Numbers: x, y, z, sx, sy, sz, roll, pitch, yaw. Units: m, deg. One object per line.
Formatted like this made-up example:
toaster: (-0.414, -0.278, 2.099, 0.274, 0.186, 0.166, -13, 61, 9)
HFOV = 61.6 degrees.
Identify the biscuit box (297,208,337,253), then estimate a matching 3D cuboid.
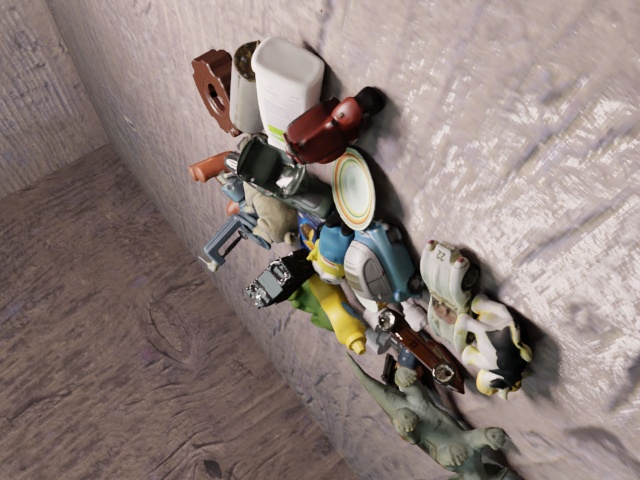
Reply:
biscuit box: (-0.002, -0.003, 1.080, 0.063, 0.059, 0.202, 46, 159, 25)

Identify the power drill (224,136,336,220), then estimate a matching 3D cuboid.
power drill: (-0.083, -0.107, 0.909, 0.232, 0.086, 0.207, 26, 173, 5)

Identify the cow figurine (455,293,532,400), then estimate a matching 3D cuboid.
cow figurine: (0.250, 0.160, 0.734, 0.098, 0.068, 0.167, 22, 144, 48)

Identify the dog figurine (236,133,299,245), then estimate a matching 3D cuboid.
dog figurine: (-0.096, -0.099, 1.059, 0.172, 0.121, 0.190, 44, 156, 30)

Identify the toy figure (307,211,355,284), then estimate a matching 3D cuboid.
toy figure: (0.038, 0.016, 0.989, 0.082, 0.089, 0.180, 56, 154, 28)

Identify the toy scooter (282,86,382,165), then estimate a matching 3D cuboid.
toy scooter: (-0.001, -0.141, 0.736, 0.075, 0.135, 0.184, 56, 162, -4)

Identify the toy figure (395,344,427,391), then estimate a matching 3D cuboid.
toy figure: (0.185, 0.270, 1.088, 0.064, 0.058, 0.154, 1, 132, 20)

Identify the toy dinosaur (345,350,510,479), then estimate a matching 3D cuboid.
toy dinosaur: (0.210, 0.364, 1.026, 0.405, 0.131, 0.192, 40, 152, 26)

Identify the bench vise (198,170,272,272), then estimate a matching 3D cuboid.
bench vise: (-0.186, -0.037, 1.229, 0.129, 0.240, 0.223, 22, 158, 53)

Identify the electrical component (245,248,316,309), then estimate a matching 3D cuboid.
electrical component: (-0.066, 0.074, 1.065, 0.115, 0.134, 0.058, -42, 78, 28)

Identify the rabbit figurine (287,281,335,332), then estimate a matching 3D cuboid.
rabbit figurine: (-0.001, 0.150, 1.237, 0.170, 0.121, 0.159, 50, 167, 25)

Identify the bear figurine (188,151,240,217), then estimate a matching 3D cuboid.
bear figurine: (-0.224, -0.117, 1.336, 0.120, 0.132, 0.195, 23, 137, 62)

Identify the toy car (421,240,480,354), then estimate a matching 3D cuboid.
toy car: (0.187, 0.083, 0.769, 0.074, 0.056, 0.201, 37, 154, 44)

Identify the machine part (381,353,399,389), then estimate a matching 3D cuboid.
machine part: (0.175, 0.314, 1.172, 0.039, 0.084, 0.138, -21, 118, 26)

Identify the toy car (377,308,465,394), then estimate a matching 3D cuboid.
toy car: (0.183, 0.193, 0.954, 0.202, 0.053, 0.089, 41, 178, 35)

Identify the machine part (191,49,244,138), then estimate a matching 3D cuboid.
machine part: (-0.192, -0.292, 1.074, 0.179, 0.056, 0.179, 48, 159, 25)

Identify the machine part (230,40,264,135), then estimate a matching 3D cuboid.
machine part: (-0.114, -0.254, 0.914, 0.079, 0.079, 0.243, 53, 161, 9)

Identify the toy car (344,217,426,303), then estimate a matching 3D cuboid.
toy car: (0.093, 0.045, 0.867, 0.109, 0.103, 0.161, 23, 145, 56)
